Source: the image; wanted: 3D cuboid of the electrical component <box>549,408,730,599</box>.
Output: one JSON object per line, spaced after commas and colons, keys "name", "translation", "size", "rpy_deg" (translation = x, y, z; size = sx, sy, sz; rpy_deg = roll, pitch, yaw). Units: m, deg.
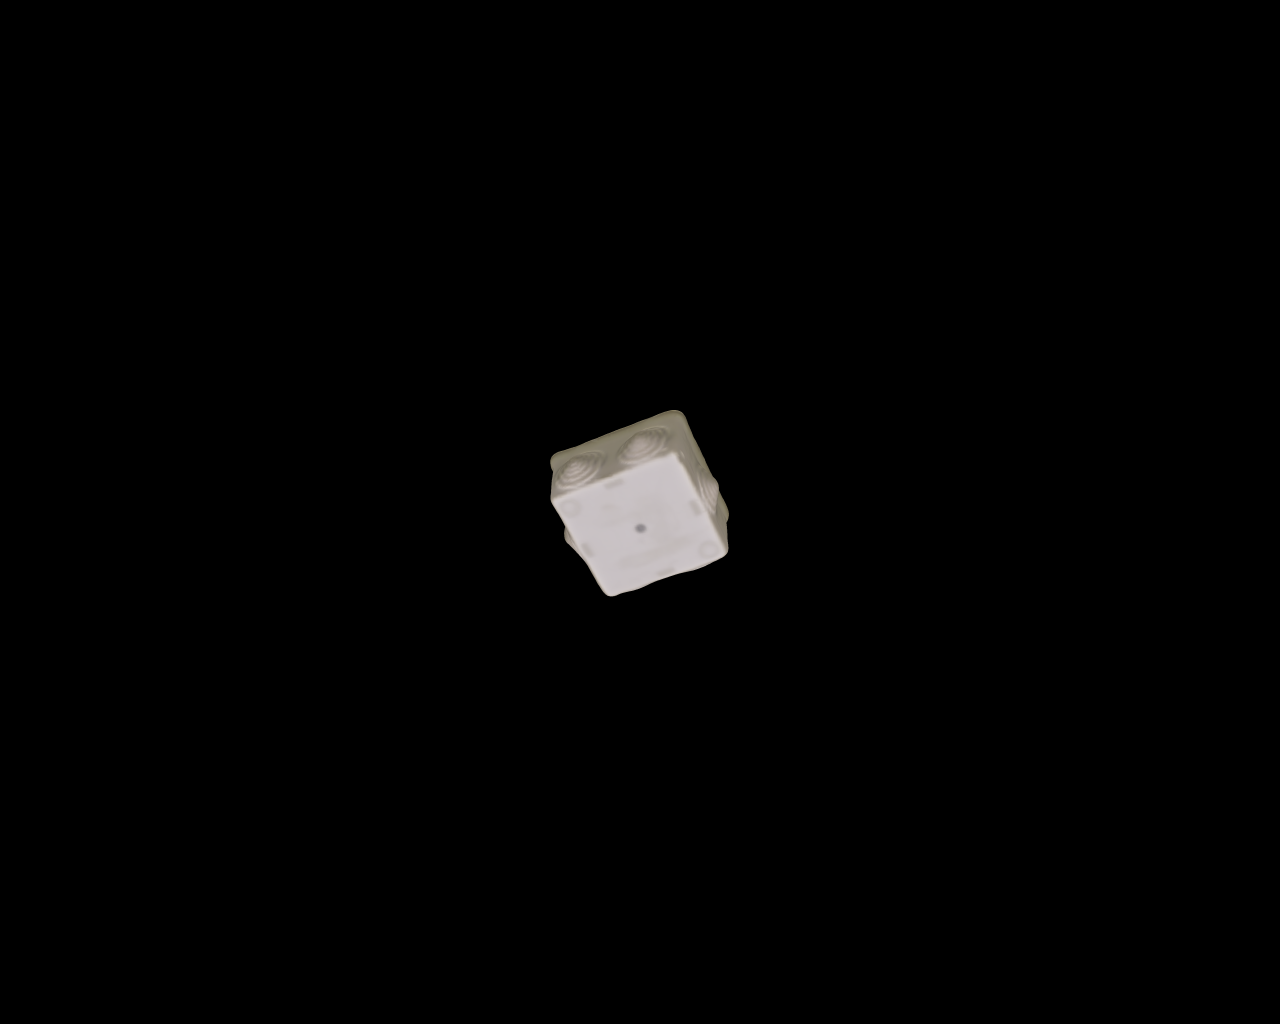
{"name": "electrical component", "translation": [0.001, -0.003, 0.650], "size": [0.100, 0.099, 0.048], "rpy_deg": [-20, 31, 13]}
